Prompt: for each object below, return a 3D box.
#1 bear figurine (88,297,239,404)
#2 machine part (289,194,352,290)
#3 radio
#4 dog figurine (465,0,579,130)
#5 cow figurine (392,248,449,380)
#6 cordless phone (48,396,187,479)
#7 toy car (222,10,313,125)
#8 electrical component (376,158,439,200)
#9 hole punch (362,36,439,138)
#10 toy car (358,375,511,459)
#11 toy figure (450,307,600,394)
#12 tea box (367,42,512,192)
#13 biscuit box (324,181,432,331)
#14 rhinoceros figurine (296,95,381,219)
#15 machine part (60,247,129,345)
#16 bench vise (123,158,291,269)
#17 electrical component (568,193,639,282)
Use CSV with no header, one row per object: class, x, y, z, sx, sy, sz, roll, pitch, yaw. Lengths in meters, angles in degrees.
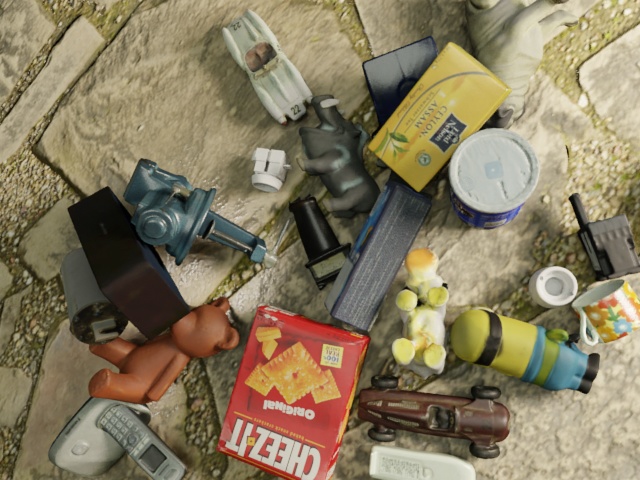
bear figurine,-0.225,0.153,0.788,0.196,0.131,0.120,-39,41,13
machine part,-0.002,-0.002,0.800,0.084,0.039,0.139,-31,79,17
radio,-0.274,0.030,0.770,0.073,0.130,0.230,-34,44,-11
dog figurine,0.234,-0.260,0.748,0.173,0.121,0.190,45,110,39
cow figurine,0.143,0.100,0.730,0.068,0.098,0.167,0,64,19
cordless phone,-0.295,0.322,0.807,0.184,0.088,0.146,41,92,11
toy car,-0.082,-0.271,0.846,0.073,0.056,0.202,-34,76,7
electrical component,0.123,-0.089,0.787,0.094,0.021,0.063,18,88,15
hole punch,0.126,-0.217,0.772,0.142,0.092,0.115,-19,82,7
toy car,0.150,0.234,0.722,0.202,0.053,0.089,4,87,13
toy figure,0.259,0.139,0.688,0.180,0.089,0.082,20,79,18
tea box,0.155,-0.158,0.707,0.098,0.068,0.169,42,116,10
biscuit box,0.080,0.021,0.744,0.063,0.059,0.202,26,96,-13
rhinoceros figurine,0.025,-0.123,0.790,0.112,0.073,0.190,-25,78,11
machine part,-0.343,0.080,0.808,0.079,0.079,0.243,-49,39,4
bench vise,-0.174,-0.026,0.795,0.240,0.224,0.128,26,94,-14
electrical component,0.364,-0.008,0.691,0.048,0.074,0.119,-17,76,13
